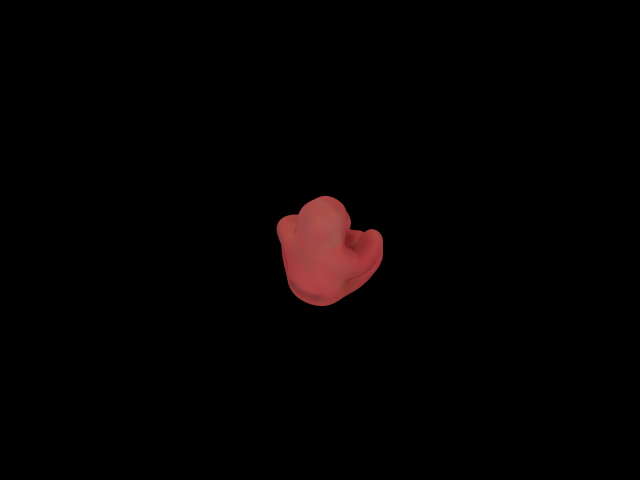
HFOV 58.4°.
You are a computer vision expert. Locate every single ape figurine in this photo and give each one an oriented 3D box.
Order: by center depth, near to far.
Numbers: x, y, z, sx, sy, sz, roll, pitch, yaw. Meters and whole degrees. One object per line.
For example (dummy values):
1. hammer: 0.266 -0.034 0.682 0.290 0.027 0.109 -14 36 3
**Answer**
1. ape figurine: 0.004 0.001 0.400 0.077 0.092 0.076 30 71 12
